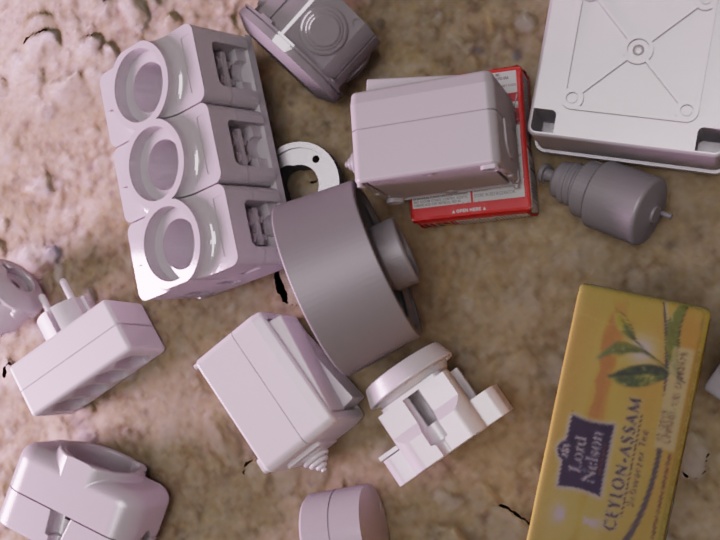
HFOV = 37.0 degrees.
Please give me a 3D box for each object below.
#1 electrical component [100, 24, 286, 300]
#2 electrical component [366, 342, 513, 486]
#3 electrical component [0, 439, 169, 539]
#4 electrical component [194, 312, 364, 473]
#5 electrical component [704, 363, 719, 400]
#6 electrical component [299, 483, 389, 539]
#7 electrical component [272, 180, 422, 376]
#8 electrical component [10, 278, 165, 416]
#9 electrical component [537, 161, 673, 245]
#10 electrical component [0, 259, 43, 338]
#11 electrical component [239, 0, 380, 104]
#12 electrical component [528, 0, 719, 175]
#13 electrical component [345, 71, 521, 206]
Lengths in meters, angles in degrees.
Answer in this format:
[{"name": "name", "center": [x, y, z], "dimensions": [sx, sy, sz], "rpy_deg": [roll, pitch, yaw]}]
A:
[{"name": "electrical component", "center": [-0.105, -0.064, 0.668], "dimensions": [0.089, 0.062, 0.150], "rpy_deg": [-19, 79, 37]}, {"name": "electrical component", "center": [0.040, 0.080, 0.625], "dimensions": [0.078, 0.058, 0.057], "rpy_deg": [-37, 78, 11]}, {"name": "electrical component", "center": [-0.175, 0.148, 0.690], "dimensions": [0.095, 0.054, 0.059], "rpy_deg": [21, 92, 19]}, {"name": "electrical component", "center": [-0.041, 0.076, 0.649], "dimensions": [0.061, 0.062, 0.096], "rpy_deg": [-39, 75, 11]}, {"name": "electrical component", "center": [0.213, 0.046, 0.556], "dimensions": [0.065, 0.077, 0.047], "rpy_deg": [-57, 41, 6]}, {"name": "electrical component", "center": [0.015, 0.193, 0.625], "dimensions": [0.074, 0.052, 0.138], "rpy_deg": [-13, 81, 16]}, {"name": "electrical component", "center": [0.000, 0.000, 0.622], "dimensions": [0.060, 0.108, 0.108], "rpy_deg": [-24, 78, 8]}, {"name": "electrical component", "center": [-0.187, 0.042, 0.707], "dimensions": [0.083, 0.047, 0.075], "rpy_deg": [-34, 76, 12]}, {"name": "electrical component", "center": [0.137, -0.043, 0.614], "dimensions": [0.078, 0.040, 0.040], "rpy_deg": [26, 93, 33]}, {"name": "electrical component", "center": [-0.250, 0.026, 0.731], "dimensions": [0.062, 0.048, 0.048], "rpy_deg": [-43, 74, 17]}, {"name": "electrical component", "center": [-0.031, -0.144, 0.657], "dimensions": [0.080, 0.080, 0.051], "rpy_deg": [44, 94, 16]}, {"name": "electrical component", "center": [0.158, -0.116, 0.604], "dimensions": [0.109, 0.056, 0.108], "rpy_deg": [10, 88, 19]}, {"name": "electrical component", "center": [0.036, -0.075, 0.604], "dimensions": [0.096, 0.062, 0.061], "rpy_deg": [-7, 81, 19]}]
